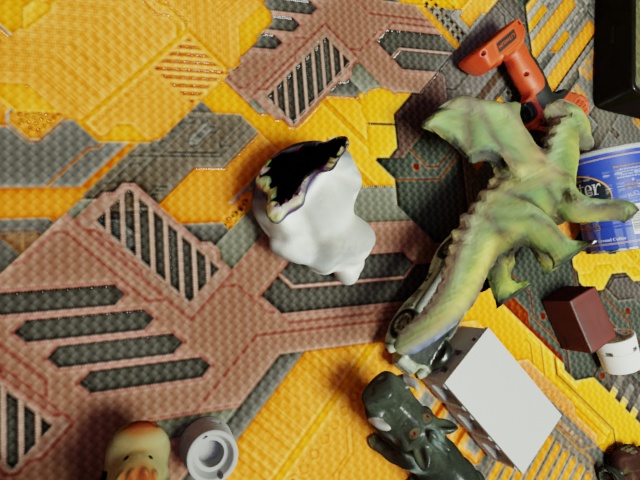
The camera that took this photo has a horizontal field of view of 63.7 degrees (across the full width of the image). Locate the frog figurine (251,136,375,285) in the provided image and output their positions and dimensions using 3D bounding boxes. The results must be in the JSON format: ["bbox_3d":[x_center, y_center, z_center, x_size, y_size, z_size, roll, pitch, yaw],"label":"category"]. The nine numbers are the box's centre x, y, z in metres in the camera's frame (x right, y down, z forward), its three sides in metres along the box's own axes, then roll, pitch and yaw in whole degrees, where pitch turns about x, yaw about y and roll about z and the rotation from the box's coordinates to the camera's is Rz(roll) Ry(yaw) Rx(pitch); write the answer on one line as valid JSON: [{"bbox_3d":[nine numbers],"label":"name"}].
[{"bbox_3d":[0.002,-0.029,0.585,0.140,0.123,0.156,-62,141,-25],"label":"frog figurine"}]

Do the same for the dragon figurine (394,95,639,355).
[{"bbox_3d":[0.205,-0.060,0.614,0.413,0.120,0.245,-24,74,-22],"label":"dragon figurine"}]
